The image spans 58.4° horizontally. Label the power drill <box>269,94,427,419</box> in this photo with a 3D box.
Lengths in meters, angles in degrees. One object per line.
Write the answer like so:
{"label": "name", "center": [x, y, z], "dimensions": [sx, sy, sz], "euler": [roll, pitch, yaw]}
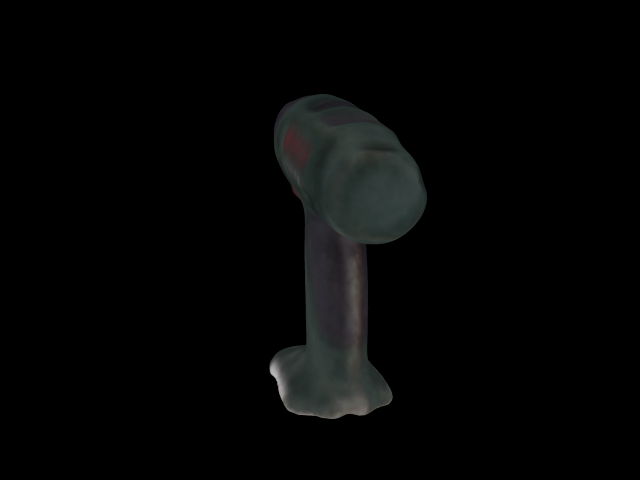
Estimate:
{"label": "power drill", "center": [0.004, 0.001, 0.400], "dimensions": [0.076, 0.208, 0.229], "euler": [-3, 10, -15]}
